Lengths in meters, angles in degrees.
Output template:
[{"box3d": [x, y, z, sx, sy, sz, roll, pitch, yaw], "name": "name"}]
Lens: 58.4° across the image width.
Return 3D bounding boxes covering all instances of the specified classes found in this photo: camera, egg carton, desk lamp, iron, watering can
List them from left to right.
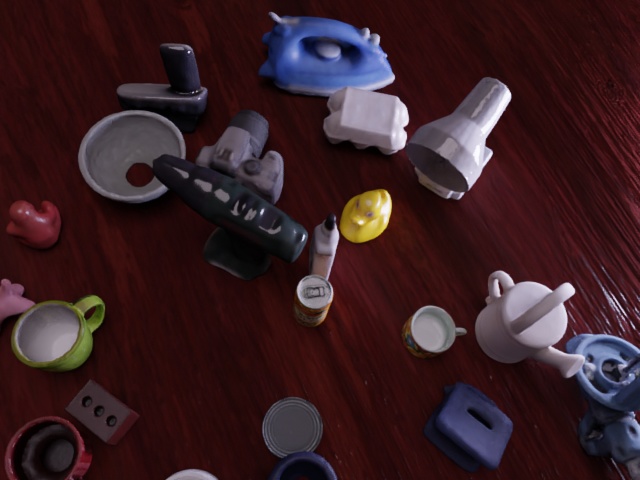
[{"box3d": [-0.120, -0.148, 0.955, 0.143, 0.101, 0.137, 19, 66, 2], "name": "camera"}, {"box3d": [0.021, -0.346, 1.033, 0.258, 0.141, 0.118, 3, 67, -5], "name": "iron"}, {"box3d": [0.083, -0.212, 1.023, 0.150, 0.069, 0.107, 10, 66, -2], "name": "egg carton"}, {"box3d": [0.224, -0.155, 0.936, 0.118, 0.213, 0.203, 36, 68, 9], "name": "desk lamp"}, {"box3d": [0.314, 0.119, 0.842, 0.172, 0.194, 0.101, 36, 68, 9], "name": "watering can"}]

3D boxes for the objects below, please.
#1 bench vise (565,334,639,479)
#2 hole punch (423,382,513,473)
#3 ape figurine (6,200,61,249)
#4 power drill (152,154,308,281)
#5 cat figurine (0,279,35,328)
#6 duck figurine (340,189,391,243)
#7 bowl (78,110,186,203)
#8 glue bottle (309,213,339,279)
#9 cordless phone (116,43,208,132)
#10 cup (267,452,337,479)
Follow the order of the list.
[{"box3d": [0.442, 0.216, 0.801, 0.121, 0.220, 0.207, -19, 70, -14], "name": "bench vise"}, {"box3d": [0.217, 0.265, 0.825, 0.108, 0.091, 0.101, 37, 68, 10], "name": "hole punch"}, {"box3d": [-0.441, -0.030, 0.873, 0.078, 0.092, 0.076, -21, 71, -14], "name": "ape figurine"}, {"box3d": [-0.131, -0.021, 0.842, 0.229, 0.208, 0.076, 25, 67, 4], "name": "power drill"}, {"box3d": [-0.478, 0.103, 0.798, 0.067, 0.118, 0.128, 43, 69, 12], "name": "cat figurine"}, {"box3d": [0.081, -0.052, 0.946, 0.077, 0.086, 0.105, 41, 69, 11], "name": "duck figurine"}, {"box3d": [-0.300, -0.125, 0.939, 0.167, 0.075, 0.167, 2, 67, -5], "name": "bowl"}, {"box3d": [0.008, 0.003, 0.867, 0.037, 0.173, 0.078, 5, 67, -4], "name": "glue bottle"}, {"box3d": [-0.264, -0.266, 0.942, 0.147, 0.185, 0.094, -1, 67, -7], "name": "cordless phone"}, {"box3d": [-0.039, 0.334, 0.763, 0.118, 0.095, 0.091, -2, 67, -7], "name": "cup"}]
